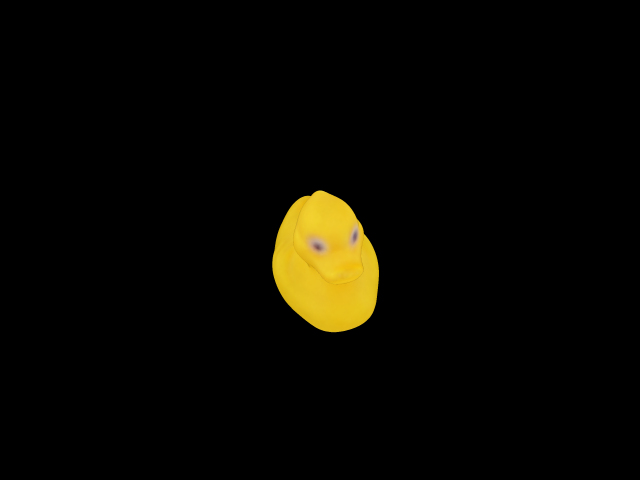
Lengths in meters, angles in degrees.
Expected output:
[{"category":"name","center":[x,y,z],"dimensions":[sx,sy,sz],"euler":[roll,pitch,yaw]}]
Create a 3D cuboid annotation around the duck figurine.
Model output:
[{"category":"duck figurine","center":[0.004,0.001,0.400],"dimensions":[0.077,0.086,0.104],"euler":[-15,54,-11]}]
